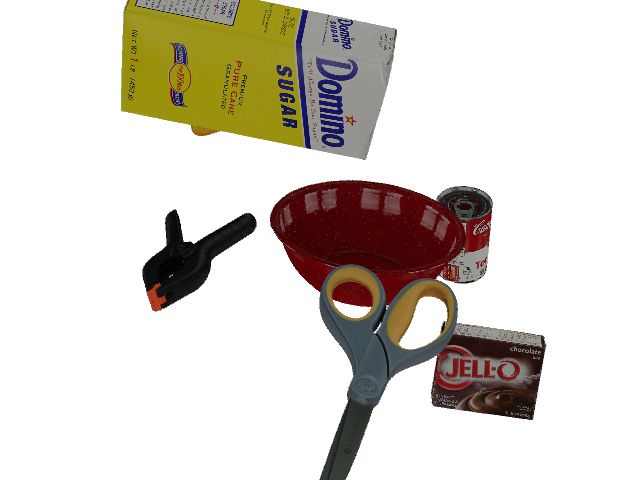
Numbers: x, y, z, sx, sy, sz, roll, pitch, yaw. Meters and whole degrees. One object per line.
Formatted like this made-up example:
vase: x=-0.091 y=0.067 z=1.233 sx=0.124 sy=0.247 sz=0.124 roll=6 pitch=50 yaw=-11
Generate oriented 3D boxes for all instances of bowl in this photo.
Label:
bowl: x=0.037 y=0.008 z=0.888 sx=0.162 sy=0.055 sz=0.162 roll=4 pitch=29 yaw=-2

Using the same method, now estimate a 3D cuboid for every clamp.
clamp: x=-0.146 y=0.017 z=1.244 sx=0.120 sy=0.039 sz=0.171 roll=-7 pitch=37 yaw=20

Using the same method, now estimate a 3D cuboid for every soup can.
soup can: x=0.174 y=-0.006 z=1.311 sx=0.068 sy=0.102 sz=0.068 roll=-1 pitch=37 yaw=1

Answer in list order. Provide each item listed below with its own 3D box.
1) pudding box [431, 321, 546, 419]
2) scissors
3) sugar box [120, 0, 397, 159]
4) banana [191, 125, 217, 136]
pudding box: x=0.182 y=0.141 z=1.158 sx=0.113 sy=0.090 sz=0.039 roll=6 pitch=23 yaw=4
scissors: x=0.013 y=0.075 z=0.628 sx=0.096 sy=0.016 sz=0.201 roll=28 pitch=44 yaw=20
sugar box: x=-0.044 y=-0.114 z=0.723 sx=0.176 sy=0.048 sz=0.093 roll=13 pitch=-40 yaw=-1
banana: x=-0.050 y=-0.143 z=1.101 sx=0.197 sy=0.037 sz=0.070 roll=-8 pitch=48 yaw=-29
